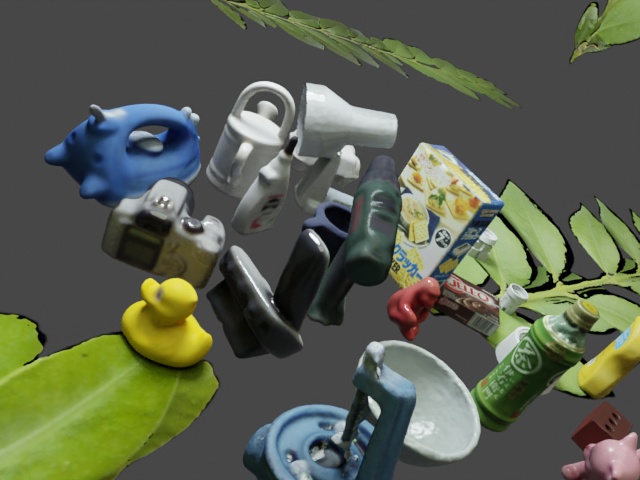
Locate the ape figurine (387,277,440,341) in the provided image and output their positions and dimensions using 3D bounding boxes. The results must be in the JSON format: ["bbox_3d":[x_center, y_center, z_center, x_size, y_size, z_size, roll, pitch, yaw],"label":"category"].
[{"bbox_3d":[0.149,0.096,0.874,0.078,0.092,0.076,0,42,-40],"label":"ape figurine"}]

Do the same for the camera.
[{"bbox_3d":[-0.191,-0.028,0.754,0.143,0.100,0.137,23,32,-12],"label":"camera"}]

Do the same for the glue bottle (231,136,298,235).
[{"bbox_3d":[-0.073,-0.084,0.864,0.037,0.173,0.078,42,33,19],"label":"glue bottle"}]

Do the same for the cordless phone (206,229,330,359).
[{"bbox_3d":[-0.053,0.041,0.690,0.094,0.185,0.147,-5,45,-44],"label":"cordless phone"}]

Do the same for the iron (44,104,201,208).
[{"bbox_3d":[-0.247,-0.140,0.828,0.118,0.141,0.259,41,32,16],"label":"iron"}]

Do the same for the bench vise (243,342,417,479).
[{"bbox_3d":[0.047,0.201,0.512,0.207,0.219,0.122,32,31,3],"label":"bench vise"}]

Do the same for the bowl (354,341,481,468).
[{"bbox_3d":[0.104,0.207,0.692,0.168,0.074,0.167,22,32,-14],"label":"bowl"}]

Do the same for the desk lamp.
[{"bbox_3d":[0.029,-0.149,1.005,0.204,0.213,0.118,19,33,-18],"label":"desk lamp"}]

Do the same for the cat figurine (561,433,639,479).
[{"bbox_3d":[0.393,0.300,0.762,0.128,0.117,0.067,6,39,-35],"label":"cat figurine"}]

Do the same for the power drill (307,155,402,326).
[{"bbox_3d":[0.046,0.009,0.798,0.076,0.208,0.229,24,32,-11],"label":"power drill"}]

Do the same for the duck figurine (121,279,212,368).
[{"bbox_3d":[-0.161,0.084,0.633,0.104,0.086,0.078,32,31,3],"label":"duck figurine"}]

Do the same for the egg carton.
[{"bbox_3d":[0.008,-0.169,1.155,0.151,0.069,0.107,16,34,-23],"label":"egg carton"}]

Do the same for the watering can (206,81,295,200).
[{"bbox_3d":[-0.109,-0.175,0.943,0.101,0.194,0.172,13,35,-27],"label":"watering can"}]

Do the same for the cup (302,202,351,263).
[{"bbox_3d":[0.008,0.003,0.884,0.118,0.095,0.091,-2,44,-42],"label":"cup"}]
